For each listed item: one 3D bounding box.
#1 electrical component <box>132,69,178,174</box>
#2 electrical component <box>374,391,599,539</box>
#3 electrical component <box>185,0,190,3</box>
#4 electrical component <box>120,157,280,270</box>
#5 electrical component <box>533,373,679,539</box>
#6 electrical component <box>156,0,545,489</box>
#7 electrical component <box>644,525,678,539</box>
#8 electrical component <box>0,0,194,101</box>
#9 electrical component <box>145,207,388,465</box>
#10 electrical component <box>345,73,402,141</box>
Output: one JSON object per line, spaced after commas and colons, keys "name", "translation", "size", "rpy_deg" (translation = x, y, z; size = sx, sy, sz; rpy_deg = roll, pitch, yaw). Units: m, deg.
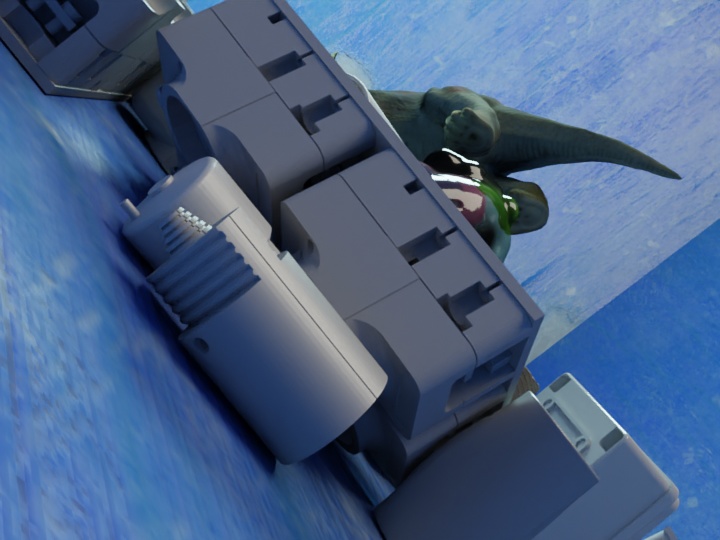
{"name": "electrical component", "translation": [-0.074, -0.069, 0.571], "size": [0.095, 0.059, 0.053], "rpy_deg": [52, 3, -9]}
{"name": "electrical component", "translation": [0.054, 0.092, 0.432], "size": [0.043, 0.077, 0.079], "rpy_deg": [53, 3, 24]}
{"name": "electrical component", "translation": [-0.138, -0.163, 0.692], "size": [0.043, 0.062, 0.043], "rpy_deg": [52, 2, -3]}
{"name": "electrical component", "translation": [-0.046, -0.003, 0.371], "size": [0.078, 0.040, 0.040], "rpy_deg": [51, 3, -20]}
{"name": "electrical component", "translation": [0.109, 0.126, 0.616], "size": [0.056, 0.109, 0.108], "rpy_deg": [49, 3, -15]}
{"name": "electrical component", "translation": [-0.015, -0.012, 0.439], "size": [0.186, 0.060, 0.105], "rpy_deg": [53, -20, 24]}
{"name": "electrical component", "translation": [0.229, 0.282, 0.727], "size": [0.105, 0.060, 0.186], "rpy_deg": [69, -5, -60]}
{"name": "electrical component", "translation": [-0.133, -0.139, 0.493], "size": [0.105, 0.060, 0.186], "rpy_deg": [52, 3, -8]}
{"name": "electrical component", "translation": [-0.033, 0.015, 0.331], "size": [0.081, 0.043, 0.043], "rpy_deg": [52, 3, -8]}
{"name": "electrical component", "translation": [-0.013, -0.076, 0.555], "size": [0.079, 0.044, 0.077], "rpy_deg": [56, 5, 26]}
